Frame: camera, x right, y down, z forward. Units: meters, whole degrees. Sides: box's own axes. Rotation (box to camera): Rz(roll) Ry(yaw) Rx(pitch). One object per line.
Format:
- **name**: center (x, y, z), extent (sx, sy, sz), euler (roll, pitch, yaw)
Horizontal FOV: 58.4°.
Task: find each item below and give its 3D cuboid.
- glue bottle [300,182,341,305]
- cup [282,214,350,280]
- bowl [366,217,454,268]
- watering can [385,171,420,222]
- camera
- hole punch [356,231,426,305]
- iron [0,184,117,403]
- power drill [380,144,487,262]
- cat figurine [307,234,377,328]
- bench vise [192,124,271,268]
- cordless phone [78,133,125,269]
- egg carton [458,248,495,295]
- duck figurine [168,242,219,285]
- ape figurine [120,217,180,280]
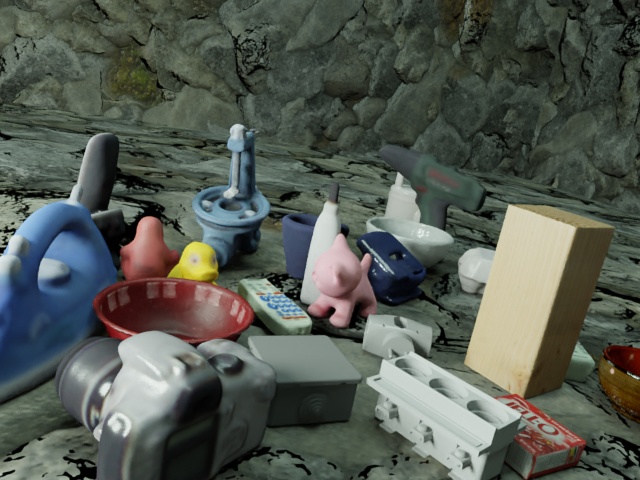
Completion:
- **glue bottle**: center (0.007, 0.003, 0.811), extent (0.037, 0.173, 0.078), euler (12, 15, 3)
- **cup**: center (-0.010, 0.014, 0.911), extent (0.118, 0.095, 0.091), euler (1, 18, -33)
- **bowl**: center (0.162, 0.014, 1.074), extent (0.167, 0.075, 0.167), euler (10, 15, -2)
- **watering can**: center (0.207, -0.092, 1.263), extent (0.172, 0.194, 0.101), euler (23, 19, 39)
- **camera**: center (-0.126, 0.114, 0.445), extent (0.136, 0.101, 0.144), euler (20, 18, 32)
- **hole punch**: center (0.113, 0.041, 0.905), extent (0.100, 0.091, 0.109), euler (21, 18, 33)
- **iron**: center (-0.272, 0.035, 0.555), extent (0.119, 0.141, 0.258), euler (8, 15, -9)
- **power drill**: center (0.208, -0.070, 1.154), extent (0.229, 0.208, 0.076), euler (17, 16, 23)
- **cat figurine**: center (0.033, 0.050, 0.763), extent (0.067, 0.118, 0.128), euler (20, 18, 32)
- **bench vise**: center (-0.140, -0.081, 0.925), extent (0.121, 0.220, 0.207), euler (8, 15, -11)
- **cordless phone**: center (-0.315, -0.047, 0.741), extent (0.094, 0.185, 0.148), euler (13, 15, 8)
- **egg carton**: center (0.318, 0.064, 1.010), extent (0.150, 0.069, 0.107), euler (13, 15, 8)
- **duck figurine**: center (-0.155, 0.043, 0.714), extent (0.078, 0.086, 0.104), euler (0, 18, -34)
- **ape figurine**: center (-0.226, 0.013, 0.763), extent (0.078, 0.092, 0.076), euler (11, 15, -1)
